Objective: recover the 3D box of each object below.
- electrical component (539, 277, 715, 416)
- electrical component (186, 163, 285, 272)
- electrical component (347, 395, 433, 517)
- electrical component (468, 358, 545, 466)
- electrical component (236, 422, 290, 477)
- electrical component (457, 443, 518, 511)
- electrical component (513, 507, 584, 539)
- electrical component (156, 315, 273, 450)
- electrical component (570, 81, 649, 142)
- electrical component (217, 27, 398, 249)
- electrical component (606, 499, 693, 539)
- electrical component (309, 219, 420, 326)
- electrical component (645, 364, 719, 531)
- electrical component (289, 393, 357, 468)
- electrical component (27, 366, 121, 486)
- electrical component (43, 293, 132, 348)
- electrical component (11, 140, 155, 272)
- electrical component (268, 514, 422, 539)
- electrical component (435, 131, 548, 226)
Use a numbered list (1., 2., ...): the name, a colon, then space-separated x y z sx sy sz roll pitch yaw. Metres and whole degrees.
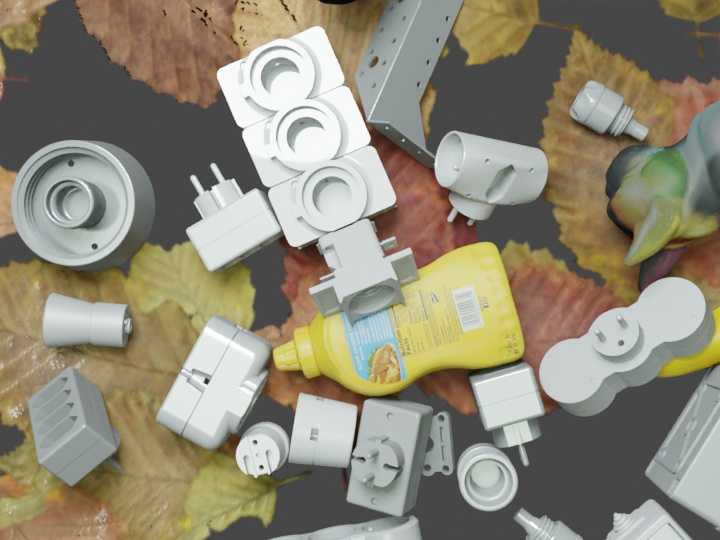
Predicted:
1. electrical component: 0.198 0.053 0.815 0.138 0.074 0.052 -34 54 12
2. electrical component: -0.107 -0.047 0.857 0.066 0.047 0.076 -30 89 2
3. electrical component: 0.017 0.145 0.829 0.047 0.076 0.083 12 96 20
4. electrical component: 0.118 0.114 0.837 0.047 0.066 0.076 -16 90 3
5. electrical component: -0.078 0.144 0.856 0.040 0.046 0.040 0 90 3
6. electrical component: 0.099 0.161 0.843 0.045 0.055 0.045 0 90 3
7. electrical component: 0.148 0.212 0.851 0.061 0.035 0.035 39 92 4
8. electrical component: -0.111 0.091 0.854 0.059 0.054 0.095 29 91 2
9. electrical component: 0.199 -0.121 0.849 0.061 0.035 0.035 30 91 0
10. electrical component: -0.040 -0.102 0.846 0.089 0.062 0.150 -23 89 2
11. electrical component: 0.232 0.227 0.833 0.062 0.061 0.096 -43 88 2
12. electrical component: 0.000 0.000 0.813 0.081 0.042 0.063 -22 59 -1
13. electrical component: 0.273 0.131 0.808 0.056 0.109 0.108 31 91 5
14. electrical component: -0.029 0.128 0.850 0.047 0.055 0.055 9 90 -1
15. electrical component: -0.217 0.133 0.854 0.047 0.083 0.075 -39 126 2
16. electrical component: -0.217 0.043 0.866 0.065 0.044 0.044 4 90 -2
17. electrical component: -0.223 -0.052 0.855 0.108 0.060 0.108 0 90 3
18. electrical component: -0.015 0.244 0.850 0.138 0.052 0.073 -11 90 2
19. electrical component: 0.095 -0.066 0.843 0.077 0.043 0.079 8 129 -26
